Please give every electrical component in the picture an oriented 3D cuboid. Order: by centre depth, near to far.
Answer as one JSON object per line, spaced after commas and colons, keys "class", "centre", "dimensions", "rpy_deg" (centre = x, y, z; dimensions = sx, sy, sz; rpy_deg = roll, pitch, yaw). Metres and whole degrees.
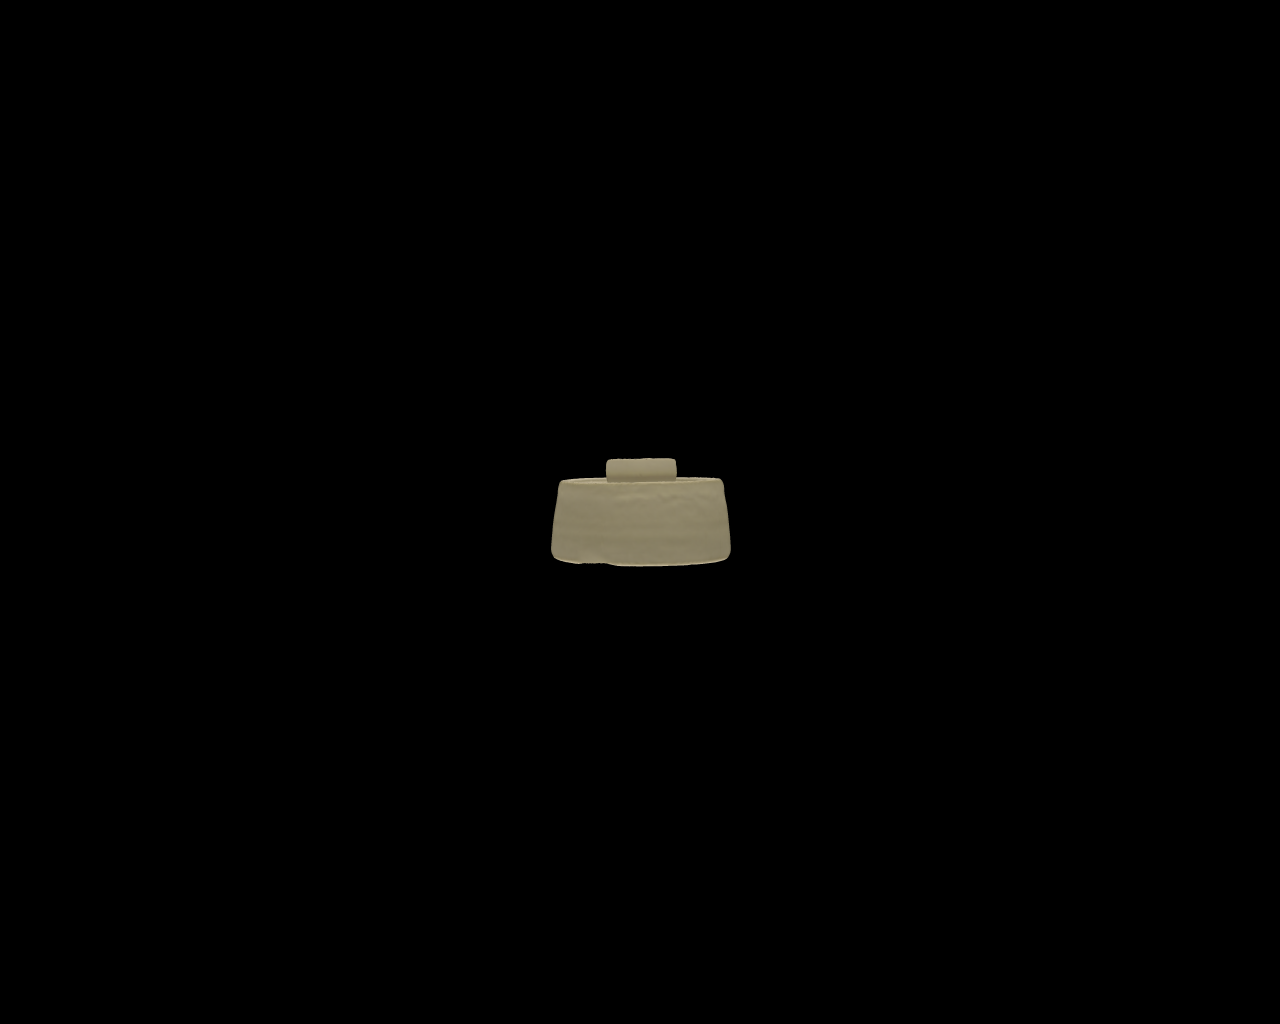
{"class": "electrical component", "centre": [0.001, -0.003, 0.650], "dimensions": [0.108, 0.060, 0.108], "rpy_deg": [0, 3, 0]}
